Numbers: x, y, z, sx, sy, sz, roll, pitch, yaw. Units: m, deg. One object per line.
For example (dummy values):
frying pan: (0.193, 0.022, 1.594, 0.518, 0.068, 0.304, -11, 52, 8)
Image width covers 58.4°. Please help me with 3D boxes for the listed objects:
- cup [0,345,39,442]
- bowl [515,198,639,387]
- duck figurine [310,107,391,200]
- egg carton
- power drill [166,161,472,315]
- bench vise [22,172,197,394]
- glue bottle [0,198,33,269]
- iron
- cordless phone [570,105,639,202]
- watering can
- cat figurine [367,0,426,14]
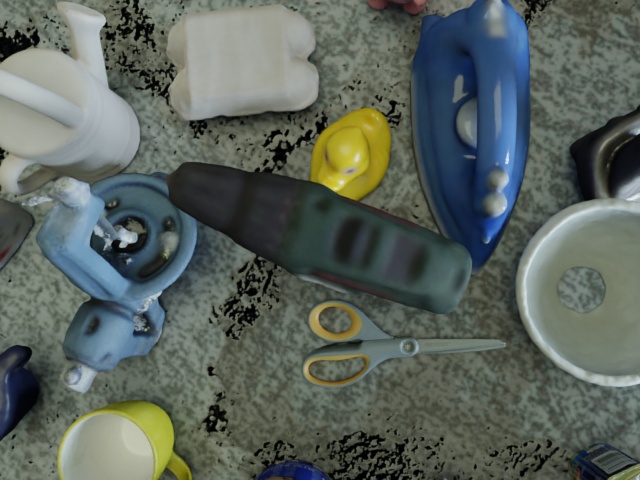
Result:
cup: (-0.306, 0.140, 0.546, 0.091, 0.095, 0.118, 45, 89, 5)
bowl: (0.260, 0.048, 0.536, 0.167, 0.075, 0.167, 0, 85, 3)
duck figurine: (0.029, -0.085, 0.552, 0.077, 0.086, 0.104, 32, 88, 5)
egg carton: (-0.077, -0.175, 0.573, 0.150, 0.069, 0.107, -6, 85, 2)
power drill: (0.004, 0.002, 0.485, 0.229, 0.208, 0.076, 17, 86, 4)
bench vise: (-0.172, 0.031, 0.485, 0.121, 0.220, 0.207, 1, 85, 3)
glue bottle: (-0.335, -0.009, 0.520, 0.037, 0.173, 0.078, 30, 88, 5)
iron: (0.149, -0.099, 0.519, 0.118, 0.141, 0.258, -2, 85, 3)
cordless phone: (0.311, -0.088, 0.489, 0.147, 0.185, 0.094, -31, 84, 0)
watering can: (-0.244, -0.126, 0.514, 0.101, 0.194, 0.173, 3, 85, 3)
cat figurine: (0.083, -0.276, 0.549, 0.067, 0.118, 0.128, 10, 86, 4)
